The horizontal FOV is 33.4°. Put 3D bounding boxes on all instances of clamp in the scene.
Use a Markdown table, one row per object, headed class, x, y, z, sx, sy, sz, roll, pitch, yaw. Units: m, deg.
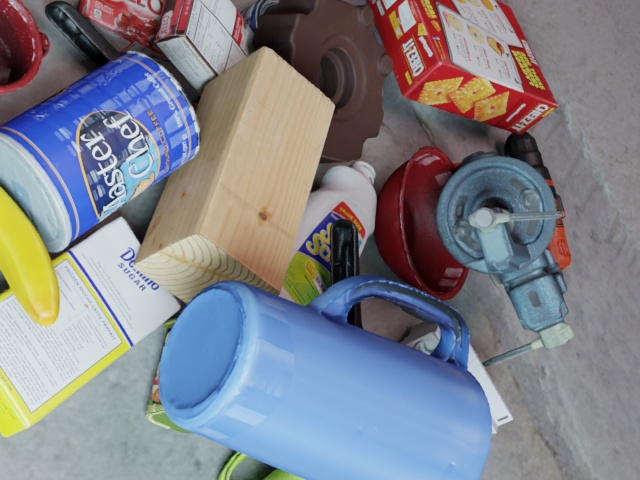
| class | x | y | z | sx | sy | sz | roll | pitch | yaw |
| --- | --- | --- | --- | --- | --- | --- | --- | --- | --- |
| clamp | -0.172 | -0.139 | 0.928 | 0.171 | 0.039 | 0.120 | 2 | 87 | -45 |
| clamp | 0.023 | 0.096 | 0.959 | 0.164 | 0.036 | 0.210 | -67 | 148 | -34 |

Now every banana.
| class | x | y | z | sx | sy | sz | roll | pitch | yaw |
| --- | --- | --- | --- | --- | --- | --- | --- | --- | --- |
| banana | -0.251 | -0.016 | 0.775 | 0.198 | 0.037 | 0.069 | 42 | 38 | 3 |

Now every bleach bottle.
| class | x | y | z | sx | sy | sz | roll | pitch | yaw |
| --- | --- | --- | --- | --- | --- | --- | --- | --- | --- |
| bleach bottle | -0.007 | 0.001 | 1.014 | 0.102 | 0.068 | 0.250 | 58 | 41 | -26 |

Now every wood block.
| class | x | y | z | sx | sy | sz | roll | pitch | yaw |
| --- | --- | --- | --- | --- | --- | --- | --- | --- | --- |
| wood block | -0.067 | -0.049 | 0.897 | 0.090 | 0.090 | 0.206 | 38 | 49 | -28 |

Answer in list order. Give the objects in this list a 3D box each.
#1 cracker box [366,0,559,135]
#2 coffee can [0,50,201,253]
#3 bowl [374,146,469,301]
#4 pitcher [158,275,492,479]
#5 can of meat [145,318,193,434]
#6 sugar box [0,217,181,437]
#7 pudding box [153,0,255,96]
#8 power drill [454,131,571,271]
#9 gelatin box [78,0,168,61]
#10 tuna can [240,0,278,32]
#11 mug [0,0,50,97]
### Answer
| class | x | y | z | sx | sy | sz | roll | pitch | yaw |
| --- | --- | --- | --- | --- | --- | --- | --- | --- | --- |
| cracker box | 0.165 | -0.223 | 1.256 | 0.213 | 0.072 | 0.164 | 11 | 51 | -42 |
| coffee can | -0.178 | -0.070 | 0.828 | 0.140 | 0.103 | 0.103 | -39 | 102 | -32 |
| bowl | 0.102 | -0.015 | 1.118 | 0.161 | 0.055 | 0.162 | 13 | 74 | -55 |
| pitcher | 0.009 | 0.109 | 0.795 | 0.242 | 0.145 | 0.149 | 28 | 40 | -36 |
| can of meat | -0.091 | 0.106 | 0.861 | 0.057 | 0.102 | 0.084 | 30 | 56 | -33 |
| sugar box | -0.195 | 0.062 | 0.819 | 0.093 | 0.048 | 0.176 | 58 | 40 | -7 |
| pudding box | -0.104 | -0.186 | 0.994 | 0.113 | 0.039 | 0.090 | 48 | 43 | -47 |
| power drill | 0.218 | -0.049 | 1.263 | 0.187 | 0.057 | 0.184 | 0 | 70 | -44 |
| gelatin box | -0.174 | -0.207 | 0.965 | 0.089 | 0.030 | 0.073 | 25 | 57 | -35 |
| tuna can | -0.044 | -0.206 | 1.090 | 0.086 | 0.034 | 0.086 | 19 | 61 | -38 |
| mug | -0.262 | -0.141 | 0.813 | 0.117 | 0.082 | 0.093 | -18 | 86 | -47 |
